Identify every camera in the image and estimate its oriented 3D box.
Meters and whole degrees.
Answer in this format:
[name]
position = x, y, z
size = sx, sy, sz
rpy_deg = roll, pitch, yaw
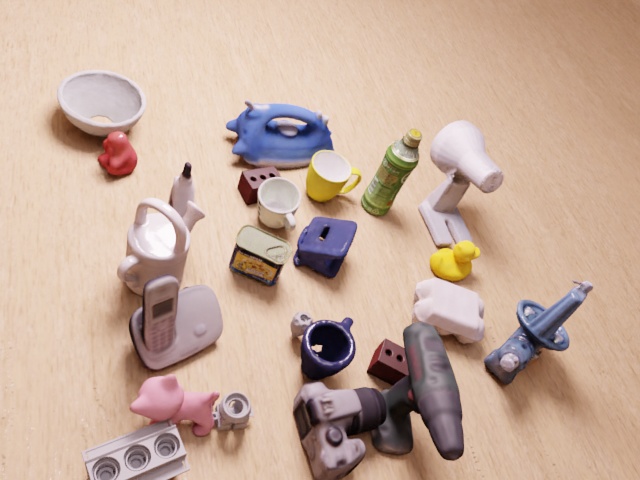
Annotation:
[camera]
position = 0.043, 0.286, 0.899
size = 0.137, 0.100, 0.143
rpy_deg = -5, 55, -26

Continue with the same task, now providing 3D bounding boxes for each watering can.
[watering can]
position = -0.261, -0.001, 0.940
size = 0.101, 0.194, 0.173
rpy_deg = 21, 48, -6

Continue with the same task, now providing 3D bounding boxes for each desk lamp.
[desk lamp]
position = 0.311, -0.125, 1.266
size = 0.118, 0.213, 0.203
rpy_deg = -2, 54, -24

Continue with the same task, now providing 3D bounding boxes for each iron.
[iron]
position = -0.066, -0.243, 1.252
size = 0.259, 0.141, 0.118
rpy_deg = -2, 54, -24

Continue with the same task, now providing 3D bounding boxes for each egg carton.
[egg carton]
position = 0.253, 0.140, 1.126
size = 0.150, 0.069, 0.107
rpy_deg = 19, 48, -7

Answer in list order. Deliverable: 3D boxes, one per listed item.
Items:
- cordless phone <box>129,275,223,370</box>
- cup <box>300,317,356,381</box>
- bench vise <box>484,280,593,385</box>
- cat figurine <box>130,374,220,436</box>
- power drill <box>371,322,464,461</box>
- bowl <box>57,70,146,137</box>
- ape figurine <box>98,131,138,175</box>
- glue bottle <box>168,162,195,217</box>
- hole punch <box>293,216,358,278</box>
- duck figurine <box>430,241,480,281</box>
[cordless phone]
position = -0.214, 0.107, 0.879
size = 0.148, 0.185, 0.094
rpy_deg = -26, 66, -36
[cup]
position = 0.010, 0.186, 0.969
size = 0.091, 0.095, 0.118
rpy_deg = 37, 48, 9
[bench vise]
position = 0.418, 0.175, 1.065
size = 0.121, 0.219, 0.208
rpy_deg = 32, 48, 4
[cat figurine]
position = -0.207, 0.232, 0.826
size = 0.128, 0.117, 0.067
rpy_deg = 5, 51, -19
[power drill]
position = 0.151, 0.256, 0.895
size = 0.076, 0.208, 0.229
rpy_deg = 10, 50, -15
[bowl]
position = -0.439, -0.263, 1.157
size = 0.168, 0.074, 0.167
rpy_deg = 12, 50, -14
[ape figurine]
position = -0.386, -0.171, 1.093
size = 0.076, 0.092, 0.078
rpy_deg = 10, 50, -15
[glue bottle]
position = -0.246, -0.077, 1.022
size = 0.037, 0.173, 0.078
rpy_deg = -5, 55, -25
[hole punch]
position = 0.010, 0.004, 1.119
size = 0.101, 0.091, 0.109
rpy_deg = 25, 48, -2
[duck figurine]
position = 0.291, 0.036, 1.214
size = 0.105, 0.086, 0.077
rpy_deg = 0, 53, -23
